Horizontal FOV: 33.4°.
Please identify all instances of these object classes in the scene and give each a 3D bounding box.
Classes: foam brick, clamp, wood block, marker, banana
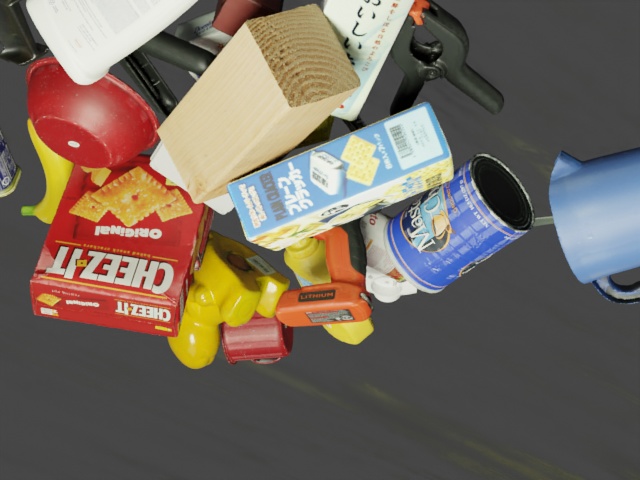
[{"bbox_3d":[-0.065,-0.233,1.011,0.051,0.078,0.053,22,140,-18],"label":"foam brick"},{"bbox_3d":[-0.197,-0.209,1.065,0.210,0.036,0.165,41,157,-19],"label":"clamp"},{"bbox_3d":[-0.063,-0.126,1.021,0.206,0.090,0.091,-38,78,52],"label":"wood block"},{"bbox_3d":[0.039,-0.127,1.170,0.020,0.020,0.121,-16,136,28],"label":"marker"},{"bbox_3d":[0.125,-0.177,1.075,0.120,0.039,0.171,-4,147,7],"label":"clamp"},{"bbox_3d":[-0.327,-0.074,1.298,0.069,0.037,0.198,15,142,-9],"label":"banana"}]

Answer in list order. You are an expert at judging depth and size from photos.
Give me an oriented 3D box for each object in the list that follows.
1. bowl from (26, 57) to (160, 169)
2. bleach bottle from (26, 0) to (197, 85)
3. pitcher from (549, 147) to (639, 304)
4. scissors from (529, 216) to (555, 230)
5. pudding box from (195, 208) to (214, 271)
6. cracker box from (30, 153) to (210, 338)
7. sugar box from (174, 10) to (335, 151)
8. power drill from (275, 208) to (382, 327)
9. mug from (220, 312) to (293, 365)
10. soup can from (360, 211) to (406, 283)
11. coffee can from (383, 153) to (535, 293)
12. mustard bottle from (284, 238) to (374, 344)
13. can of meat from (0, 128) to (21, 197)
[{"bbox_3d":[-0.260,-0.127,1.172,0.162,0.055,0.162,17,153,9],"label":"bowl"},{"bbox_3d":[-0.140,-0.239,0.953,0.251,0.068,0.102,-25,107,25],"label":"bleach bottle"},{"bbox_3d":[0.376,-0.036,1.125,0.243,0.145,0.149,-16,151,25],"label":"pitcher"},{"bbox_3d":[0.235,-0.008,1.279,0.202,0.016,0.096,5,139,7],"label":"scissors"},{"bbox_3d":[-0.192,-0.013,1.304,0.113,0.090,0.039,8,141,3],"label":"pudding box"},{"bbox_3d":[-0.220,-0.005,1.219,0.164,0.213,0.072,9,140,0],"label":"cracker box"},{"bbox_3d":[-0.068,-0.165,1.121,0.093,0.048,0.176,-13,139,31],"label":"sugar box"},{"bbox_3d":[-0.008,0.001,1.208,0.185,0.187,0.057,-5,156,17],"label":"power drill"},{"bbox_3d":[-0.081,0.130,1.461,0.081,0.093,0.117,-6,131,11],"label":"mug"},{"bbox_3d":[0.068,0.001,1.286,0.102,0.068,0.069,26,139,-19],"label":"soup can"},{"bbox_3d":[0.155,-0.018,1.203,0.102,0.102,0.141,32,130,-26],"label":"coffee can"},{"bbox_3d":[0.002,0.047,1.344,0.058,0.096,0.191,-38,134,-9],"label":"mustard bottle"},{"bbox_3d":[-0.419,-0.100,1.269,0.102,0.057,0.084,2,139,9],"label":"can of meat"}]
